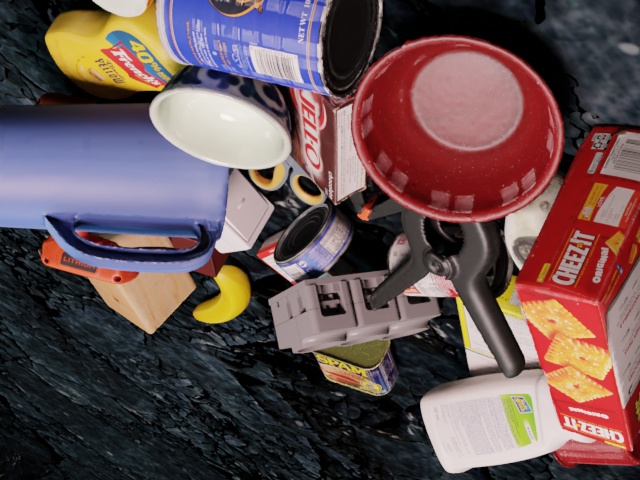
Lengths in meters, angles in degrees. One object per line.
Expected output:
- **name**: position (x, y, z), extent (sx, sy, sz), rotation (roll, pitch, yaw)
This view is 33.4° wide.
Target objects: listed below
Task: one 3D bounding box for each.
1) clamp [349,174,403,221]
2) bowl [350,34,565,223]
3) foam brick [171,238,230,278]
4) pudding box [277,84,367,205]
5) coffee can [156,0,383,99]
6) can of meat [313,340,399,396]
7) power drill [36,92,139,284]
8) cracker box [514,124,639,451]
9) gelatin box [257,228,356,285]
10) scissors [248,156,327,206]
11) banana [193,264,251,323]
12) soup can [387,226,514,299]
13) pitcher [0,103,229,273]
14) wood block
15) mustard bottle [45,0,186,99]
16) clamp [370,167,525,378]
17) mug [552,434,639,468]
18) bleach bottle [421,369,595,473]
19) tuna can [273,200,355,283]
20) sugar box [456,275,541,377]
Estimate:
- **clamp**: position (0.070, -0.069, 0.943), extent (0.120, 0.039, 0.171), rotation (27, 151, 15)
- **bowl**: position (0.107, -0.093, 0.815), extent (0.162, 0.055, 0.162), rotation (10, 128, 13)
- **foam brick**: position (-0.136, -0.002, 1.232), extent (0.053, 0.051, 0.078), rotation (19, 151, 12)
- **pudding box**: position (0.002, -0.100, 0.899), extent (0.090, 0.039, 0.113), rotation (50, 158, 34)
- **coffee can**: position (-0.037, -0.170, 0.802), extent (0.140, 0.102, 0.103), rotation (16, 150, 23)
- **can of meat**: position (0.042, 0.142, 1.306), extent (0.102, 0.057, 0.084), rotation (16, 153, 25)
- **power drill**: position (-0.219, -0.053, 1.120), extent (0.184, 0.057, 0.188), rotation (14, 106, 16)
- **cracker box**: position (0.230, 0.040, 0.841), extent (0.072, 0.164, 0.213), rotation (14, 149, 32)
- **gelatin box**: position (-0.015, 0.024, 1.187), extent (0.089, 0.030, 0.073), rotation (39, 150, -17)
- **scissors**: position (-0.013, -0.086, 1.016), extent (0.096, 0.016, 0.202), rotation (32, 152, -9)
- **banana**: position (-0.123, 0.069, 1.356), extent (0.069, 0.037, 0.198), rotation (27, 154, 3)
- **soup can**: position (0.123, 0.021, 1.014), extent (0.102, 0.068, 0.068), rotation (-1, 140, 45)
- **pitcher**: position (-0.205, -0.057, 0.980), extent (0.242, 0.145, 0.149), rotation (0, -164, -13)
- **wood block**: position (-0.240, 0.011, 1.291), extent (0.091, 0.090, 0.206), rotation (29, 156, 31)
- **mustard bottle**: position (-0.156, -0.172, 0.957), extent (0.192, 0.058, 0.096), rotation (1, 145, 41)
- **clamp**: position (0.105, 0.016, 0.943), extent (0.165, 0.036, 0.210), rotation (19, 133, 34)
- **mug**: position (0.294, 0.183, 1.119), extent (0.082, 0.093, 0.117), rotation (-7, 100, 41)
- **bleach bottle**: position (0.209, 0.185, 1.093), extent (0.251, 0.068, 0.102), rotation (-20, 93, 57)
- **tuna can**: position (-0.007, 0.001, 1.081), extent (0.033, 0.086, 0.086), rotation (42, 150, -22)
- **sugar box**: position (0.196, 0.097, 1.097), extent (0.093, 0.048, 0.176), rotation (17, 154, 23)
